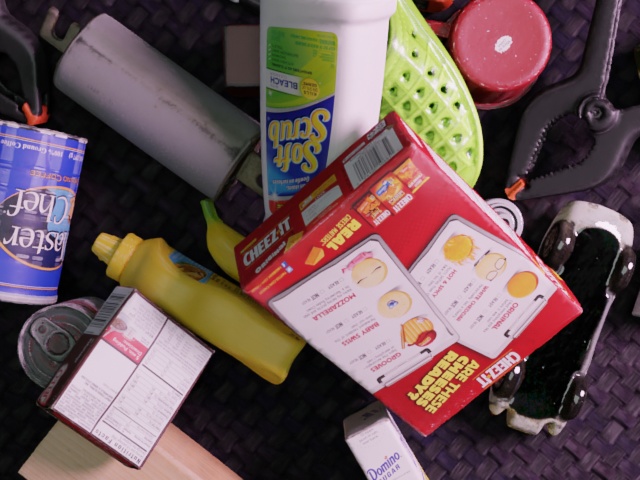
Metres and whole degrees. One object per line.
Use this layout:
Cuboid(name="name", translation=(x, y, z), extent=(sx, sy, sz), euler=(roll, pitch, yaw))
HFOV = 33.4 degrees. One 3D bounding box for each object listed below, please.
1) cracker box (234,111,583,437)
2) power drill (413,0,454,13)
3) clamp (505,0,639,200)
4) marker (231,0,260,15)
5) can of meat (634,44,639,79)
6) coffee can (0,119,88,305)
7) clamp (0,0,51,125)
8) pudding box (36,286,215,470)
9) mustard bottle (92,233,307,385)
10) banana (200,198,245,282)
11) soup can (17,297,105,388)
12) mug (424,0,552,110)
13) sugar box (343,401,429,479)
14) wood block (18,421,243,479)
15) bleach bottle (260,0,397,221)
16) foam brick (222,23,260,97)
Cuboid(name="cracker box", translation=(0.067, 0.030, 0.808), extent=(0.164, 0.072, 0.213), euler=(-41, 120, 14))
Cuboid(name="power drill", translation=(0.065, -0.296, 0.891), extent=(0.184, 0.057, 0.188), euler=(14, 92, 4))
Cuboid(name="clamp", translation=(0.238, -0.101, 0.867), extent=(0.165, 0.036, 0.210), euler=(43, 111, 14))
Cuboid(name="marker", translation=(-0.095, -0.224, 0.915), extent=(0.121, 0.020, 0.020), euler=(26, 91, 1))
Cuboid(name="can of meat", translation=(0.319, -0.132, 0.889), extent=(0.084, 0.057, 0.102), euler=(-21, 90, 4))
Cuboid(name="coffee can", translation=(-0.256, -0.025, 0.880), extent=(0.103, 0.103, 0.140), euler=(11, 91, 1))
Cuboid(name="clamp", translation=(-0.279, -0.178, 0.903), extent=(0.171, 0.039, 0.120), euler=(47, 115, -3))
Cuboid(name="pudding box", translation=(-0.147, 0.105, 0.819), extent=(0.090, 0.039, 0.113), euler=(42, 69, -25))
Cuboid(name="mustard bottle", translation=(-0.101, 0.048, 0.881), extent=(0.191, 0.096, 0.058), euler=(30, 93, 0))
Cuboid(name="banana", translation=(-0.014, 0.018, 0.908), extent=(0.198, 0.037, 0.069), euler=(13, 94, 1))
Cuboid(name="soup can", translation=(-0.202, 0.083, 0.881), extent=(0.068, 0.102, 0.068), euler=(0, 91, 1))
Cuboid(name="mug", translation=(0.132, -0.161, 0.879), extent=(0.117, 0.081, 0.093), euler=(17, 92, 1))
Cuboid(name="sugar box", translation=(0.079, 0.223, 0.882), extent=(0.048, 0.093, 0.176), euler=(-27, 91, 1))
Cuboid(name="wood block", translation=(-0.133, 0.213, 0.889), extent=(0.206, 0.090, 0.091), euler=(38, 91, 0))
Cuboid(name="bleach bottle", translation=(0.002, -0.067, 0.825), extent=(0.103, 0.067, 0.251), euler=(16, 116, 33))
Cuboid(name="foam brick", translation=(-0.052, -0.148, 0.887), extent=(0.051, 0.078, 0.053), euler=(-2, 93, 0))
